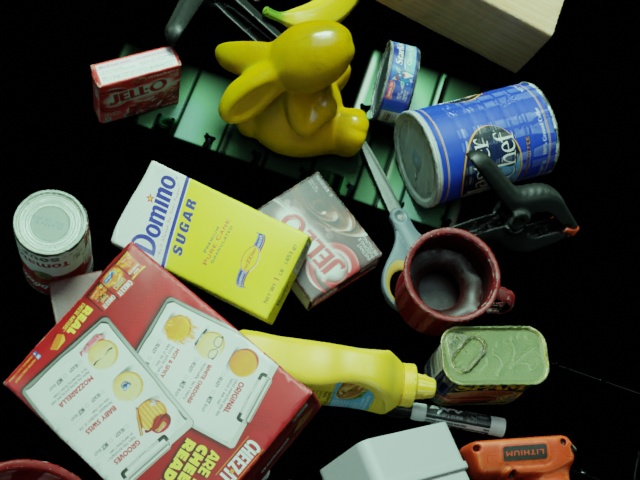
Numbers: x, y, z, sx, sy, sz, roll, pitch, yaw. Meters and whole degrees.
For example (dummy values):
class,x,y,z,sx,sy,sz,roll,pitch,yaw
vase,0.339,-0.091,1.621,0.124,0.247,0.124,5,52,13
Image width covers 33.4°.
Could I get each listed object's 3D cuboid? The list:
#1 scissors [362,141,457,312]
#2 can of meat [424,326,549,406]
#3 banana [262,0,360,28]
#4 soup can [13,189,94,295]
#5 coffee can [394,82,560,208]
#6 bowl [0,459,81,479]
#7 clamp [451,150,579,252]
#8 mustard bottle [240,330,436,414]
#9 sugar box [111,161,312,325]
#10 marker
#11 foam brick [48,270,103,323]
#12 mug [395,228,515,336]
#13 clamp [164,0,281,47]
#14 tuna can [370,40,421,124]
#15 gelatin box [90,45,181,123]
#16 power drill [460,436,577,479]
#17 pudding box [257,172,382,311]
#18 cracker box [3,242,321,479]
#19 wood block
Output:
class,x,y,z,sx,sy,sz,roll,pitch,yaw
scissors,0.071,-0.007,1.103,0.096,0.016,0.202,-33,75,-21
can of meat,0.155,0.122,1.021,0.102,0.084,0.057,0,66,-9
banana,0.018,-0.287,1.198,0.069,0.037,0.197,53,57,-21
soup can,-0.249,0.004,1.000,0.068,0.102,0.068,3,66,-8
coffee can,0.161,-0.099,1.110,0.140,0.103,0.103,-16,70,-16
bowl,-0.236,0.255,0.823,0.161,0.055,0.162,19,58,-34
clamp,0.186,-0.019,1.090,0.171,0.120,0.039,19,33,-30
mustard bottle,0.013,0.126,0.989,0.191,0.096,0.058,8,64,-5
sugar box,-0.105,0.002,1.031,0.176,0.048,0.093,25,82,9
marker,0.119,0.171,1.029,0.121,0.020,0.020,11,65,-4
foam brick,-0.221,0.077,1.000,0.053,0.051,0.078,-11,68,-13
mug,0.130,0.048,1.033,0.117,0.081,0.093,13,69,-3
clamp,-0.110,-0.269,1.163,0.164,0.036,0.210,11,47,-35
tuna can,0.080,-0.167,1.137,0.033,0.086,0.086,13,65,-5
gelatin box,-0.189,-0.159,1.097,0.089,0.073,0.030,-18,70,-17
power drill,0.178,0.278,0.972,0.184,0.057,0.187,-3,69,-11
pudding box,-0.007,0.001,1.074,0.090,0.039,0.113,-33,74,-19
cracker box,-0.132,0.131,0.900,0.214,0.072,0.164,38,81,19
wood block,0.158,-0.283,1.180,0.206,0.090,0.090,25,65,-8
